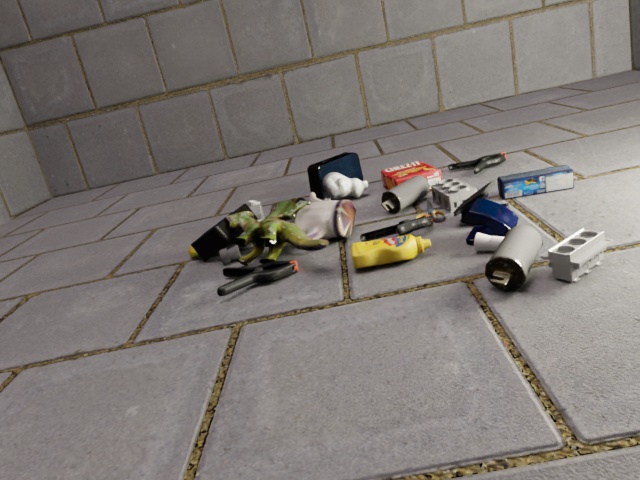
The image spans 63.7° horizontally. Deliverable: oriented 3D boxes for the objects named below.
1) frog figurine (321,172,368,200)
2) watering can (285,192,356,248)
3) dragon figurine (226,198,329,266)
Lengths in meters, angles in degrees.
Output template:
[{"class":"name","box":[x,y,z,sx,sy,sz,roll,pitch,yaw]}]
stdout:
[{"class":"frog figurine","box":[0.089,-0.199,1.864,0.158,0.123,0.137,-20,-4,15]},{"class":"watering can","box":[0.005,-0.079,1.564,0.224,0.102,0.355,-6,28,22]},{"class":"dragon figurine","box":[-0.110,-0.046,1.434,0.409,0.120,0.248,-2,42,31]}]
